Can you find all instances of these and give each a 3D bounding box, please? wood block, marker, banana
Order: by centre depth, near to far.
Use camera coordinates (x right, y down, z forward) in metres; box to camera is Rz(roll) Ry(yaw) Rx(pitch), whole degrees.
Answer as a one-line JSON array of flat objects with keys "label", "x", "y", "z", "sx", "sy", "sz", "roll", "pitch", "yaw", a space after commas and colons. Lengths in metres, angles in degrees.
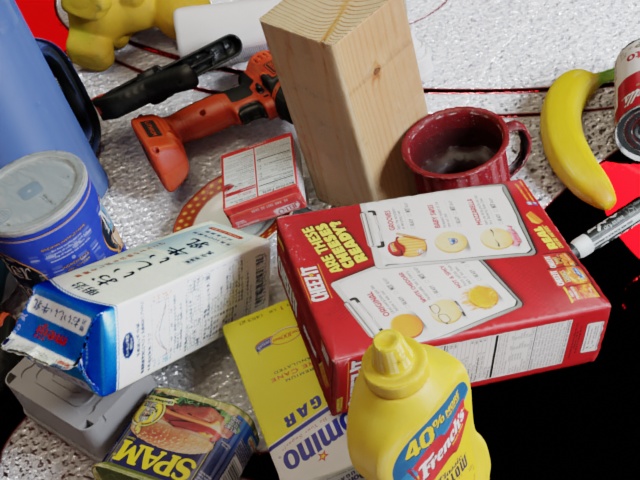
[{"label": "marker", "x": 0.238, "y": -0.007, "z": 0.891, "sx": 0.121, "sy": 0.020, "sz": 0.020, "roll": -30, "pitch": 44, "yaw": -11}, {"label": "wood block", "x": 0.032, "y": -0.123, "z": 0.944, "sx": 0.090, "sy": 0.206, "sz": 0.090, "roll": 27, "pitch": 59, "yaw": 37}, {"label": "banana", "x": 0.235, "y": -0.101, "z": 0.974, "sx": 0.070, "sy": 0.037, "sz": 0.197, "roll": -2, "pitch": 46, "yaw": 19}]

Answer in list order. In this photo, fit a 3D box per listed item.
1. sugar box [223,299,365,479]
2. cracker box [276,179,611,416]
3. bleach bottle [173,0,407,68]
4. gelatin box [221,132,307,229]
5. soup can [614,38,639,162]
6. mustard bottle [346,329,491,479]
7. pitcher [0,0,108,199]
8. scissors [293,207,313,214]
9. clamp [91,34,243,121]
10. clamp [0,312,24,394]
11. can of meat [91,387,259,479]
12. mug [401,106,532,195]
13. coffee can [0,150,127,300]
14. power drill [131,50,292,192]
[{"label": "sugar box", "x": -0.007, "y": 0.121, "z": 0.830, "sx": 0.093, "sy": 0.048, "sz": 0.176, "roll": -23, "pitch": 42, "yaw": -5}, {"label": "cracker box", "x": 0.088, "y": 0.039, "z": 0.827, "sx": 0.213, "sy": 0.072, "sz": 0.164, "roll": -10, "pitch": 41, "yaw": -12}, {"label": "bleach bottle", "x": -0.030, "y": -0.239, "z": 1.178, "sx": 0.251, "sy": 0.068, "sz": 0.102, "roll": -9, "pitch": -1, "yaw": 2}, {"label": "gelatin box", "x": -0.053, "y": -0.054, "z": 0.990, "sx": 0.073, "sy": 0.030, "sz": 0.089, "roll": -18, "pitch": 40, "yaw": 8}, {"label": "soup can", "x": 0.298, "y": -0.127, "z": 0.956, "sx": 0.069, "sy": 0.068, "sz": 0.102, "roll": -2, "pitch": 45, "yaw": 17}, {"label": "mustard bottle", "x": 0.062, "y": 0.124, "z": 0.694, "sx": 0.058, "sy": 0.191, "sz": 0.096, "roll": 28, "pitch": 60, "yaw": 38}, {"label": "pitcher", "x": -0.307, "y": -0.136, "z": 1.051, "sx": 0.145, "sy": 0.243, "sz": 0.149, "roll": -22, "pitch": 35, "yaw": -6}, {"label": "scissors", "x": -0.006, "y": 0.001, "z": 0.972, "sx": 0.202, "sy": 0.016, "sz": 0.096, "roll": 16, "pitch": 58, "yaw": 39}, {"label": "clamp", "x": -0.167, "y": -0.157, "z": 1.087, "sx": 0.172, "sy": 0.039, "sz": 0.120, "roll": -23, "pitch": 11, "yaw": 22}, {"label": "clamp", "x": -0.315, "y": 0.145, "z": 0.904, "sx": 0.165, "sy": 0.036, "sz": 0.210, "roll": -24, "pitch": 28, "yaw": 28}, {"label": "can of meat", "x": -0.107, "y": 0.165, "z": 0.813, "sx": 0.102, "sy": 0.057, "sz": 0.083, "roll": 10, "pitch": 48, "yaw": 28}, {"label": "mug", "x": 0.135, "y": -0.063, "z": 0.938, "sx": 0.117, "sy": 0.081, "sz": 0.093, "roll": -30, "pitch": 44, "yaw": -11}, {"label": "coffee can", "x": -0.231, "y": 0.005, "z": 0.956, "sx": 0.103, "sy": 0.140, "sz": 0.103, "roll": -10, "pitch": 44, "yaw": 10}, {"label": "power drill", "x": -0.087, "y": -0.119, "z": 1.079, "sx": 0.187, "sy": 0.057, "sz": 0.185, "roll": -26, "pitch": 31, "yaw": -10}]
